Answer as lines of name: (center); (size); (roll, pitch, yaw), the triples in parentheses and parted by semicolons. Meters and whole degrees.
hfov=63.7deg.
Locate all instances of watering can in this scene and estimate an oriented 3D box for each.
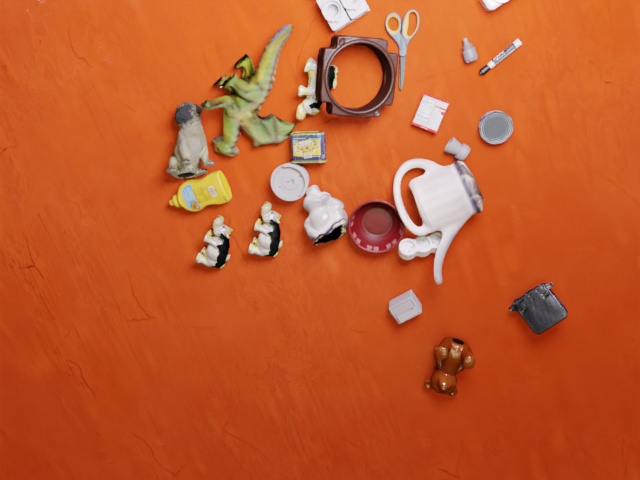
watering can: (0.338, -0.070, 1.404); (0.223, 0.104, 0.348); (-23, 88, 13)

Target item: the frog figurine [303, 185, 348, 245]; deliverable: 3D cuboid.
frog figurine: (0.005, -0.075, 1.499); (0.135, 0.122, 0.162); (-45, 60, 28)

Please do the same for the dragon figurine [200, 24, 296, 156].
dragon figurine: (-0.167, -0.378, 1.436); (0.406, 0.125, 0.239); (-33, 117, 20)
